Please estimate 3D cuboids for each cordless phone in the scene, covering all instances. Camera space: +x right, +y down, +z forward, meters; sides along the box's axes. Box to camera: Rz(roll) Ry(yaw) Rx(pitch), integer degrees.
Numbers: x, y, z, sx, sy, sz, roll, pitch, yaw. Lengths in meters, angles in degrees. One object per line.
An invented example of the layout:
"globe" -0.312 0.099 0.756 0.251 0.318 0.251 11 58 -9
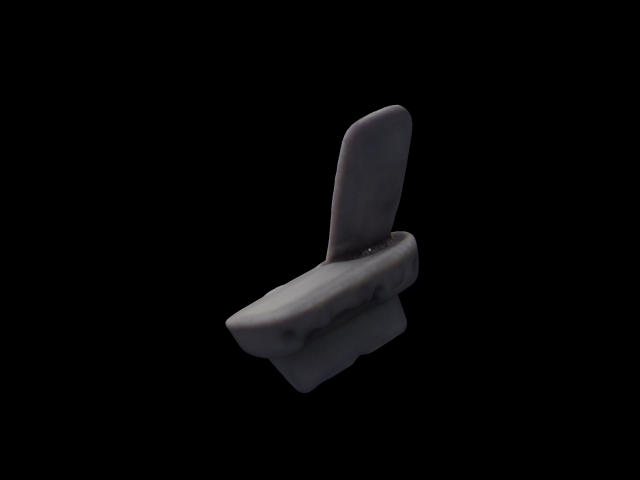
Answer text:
"cordless phone" 0.004 0.001 0.400 0.148 0.185 0.093 -30 49 -31
